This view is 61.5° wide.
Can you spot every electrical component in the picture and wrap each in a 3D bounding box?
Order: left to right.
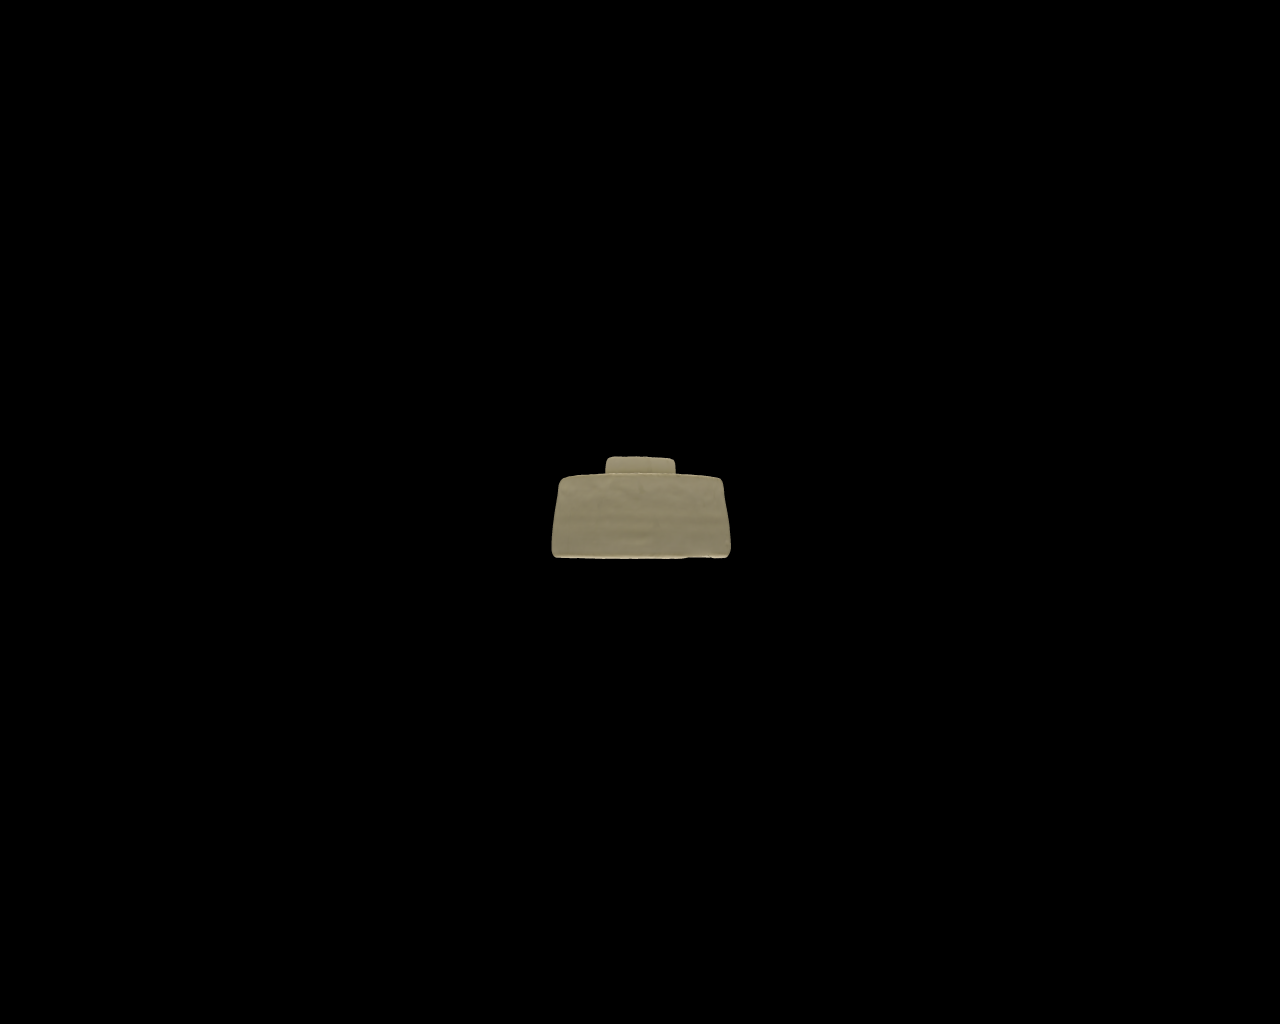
[{"bbox_3d":[0.001,-0.003,0.650,0.108,0.060,0.108,0,-2,0],"label":"electrical component"}]
